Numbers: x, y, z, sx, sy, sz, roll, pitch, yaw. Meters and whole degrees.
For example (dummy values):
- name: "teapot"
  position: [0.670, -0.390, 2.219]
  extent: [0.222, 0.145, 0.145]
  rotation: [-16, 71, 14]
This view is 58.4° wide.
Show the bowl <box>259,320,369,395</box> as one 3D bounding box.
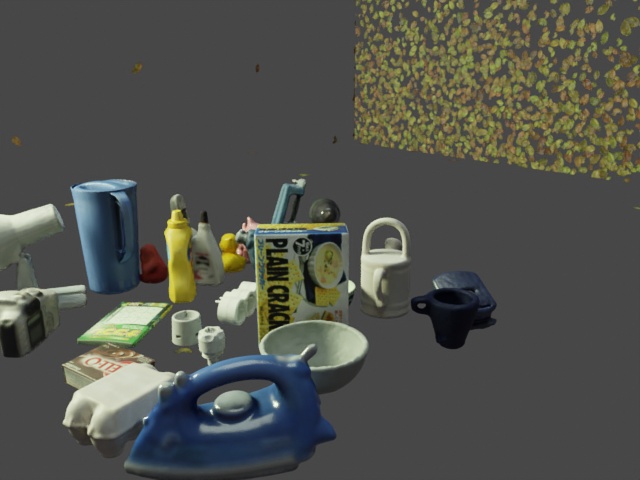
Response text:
- name: "bowl"
  position: [-0.008, 0.190, 0.883]
  extent: [0.167, 0.075, 0.167]
  rotation: [0, 17, 0]

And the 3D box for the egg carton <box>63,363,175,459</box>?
- name: "egg carton"
  position: [-0.261, 0.225, 0.778]
  extent: [0.107, 0.069, 0.151]
  rotation: [10, 19, 31]

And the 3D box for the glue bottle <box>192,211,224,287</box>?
- name: "glue bottle"
  position: [-0.258, 0.018, 1.292]
  extent: [0.078, 0.173, 0.037]
  rotation: [4, 17, 14]

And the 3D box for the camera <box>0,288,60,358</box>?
- name: "camera"
  position: [-0.563, 0.136, 1.028]
  extent: [0.136, 0.101, 0.143]
  rotation: [0, 17, 2]

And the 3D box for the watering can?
- name: "watering can"
  position: [0.131, 0.047, 1.150]
  extent: [0.101, 0.194, 0.172]
  rotation: [-2, 17, -5]

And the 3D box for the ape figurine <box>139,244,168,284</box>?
- name: "ape figurine"
  position: [-0.391, 0.053, 1.318]
  extent: [0.076, 0.092, 0.078]
  rotation: [1, 17, 3]

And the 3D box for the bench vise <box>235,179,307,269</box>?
- name: "bench vise"
  position: [-0.093, -0.034, 1.380]
  extent: [0.208, 0.220, 0.121]
  rotation: [-11, 20, -31]

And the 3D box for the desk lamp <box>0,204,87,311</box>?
- name: "desk lamp"
  position: [-0.593, 0.038, 1.159]
  extent: [0.204, 0.214, 0.117]
  rotation: [-7, 18, -22]

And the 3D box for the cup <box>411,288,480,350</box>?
- name: "cup"
  position: [0.217, 0.142, 1.007]
  extent: [0.117, 0.095, 0.091]
  rotation: [1, 17, 3]

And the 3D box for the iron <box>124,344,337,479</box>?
- name: "iron"
  position: [-0.114, 0.207, 0.711]
  extent: [0.259, 0.141, 0.118]
  rotation: [-5, 17, -15]

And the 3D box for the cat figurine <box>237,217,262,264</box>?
- name: "cat figurine"
  position: [-0.173, -0.006, 1.467]
  extent: [0.067, 0.118, 0.127]
  rotation: [-8, 18, -25]

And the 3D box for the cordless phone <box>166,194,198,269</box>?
- name: "cordless phone"
  position: [-0.330, -0.030, 1.430]
  extent: [0.094, 0.185, 0.147]
  rotation: [0, 17, 2]

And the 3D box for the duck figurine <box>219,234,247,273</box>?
- name: "duck figurine"
  position: [-0.221, 0.028, 1.407]
  extent: [0.078, 0.086, 0.104]
  rotation: [-5, 17, -16]

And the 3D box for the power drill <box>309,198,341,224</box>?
- name: "power drill"
  position: [0.012, 0.005, 1.270]
  extent: [0.075, 0.208, 0.229]
  rotation: [-2, 17, -5]

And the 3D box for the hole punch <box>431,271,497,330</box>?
- name: "hole punch"
  position: [0.277, 0.116, 1.099]
  extent: [0.109, 0.091, 0.101]
  rotation: [-6, 18, -18]
